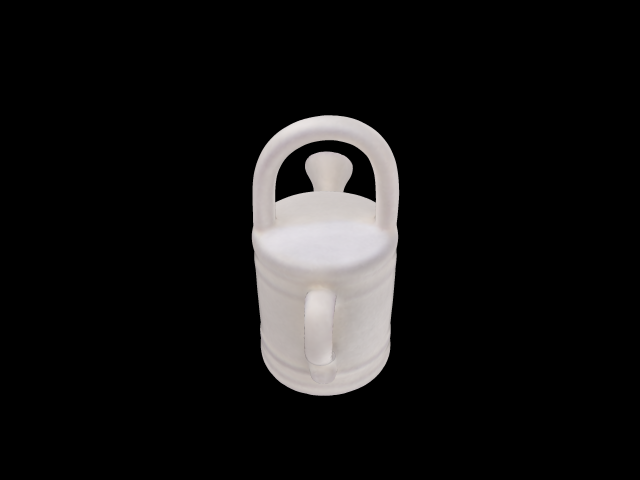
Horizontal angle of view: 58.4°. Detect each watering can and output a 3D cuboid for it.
[{"bbox_3d":[0.001,0.001,0.400,0.101,0.194,0.172,-12,37,-16],"label":"watering can"}]
